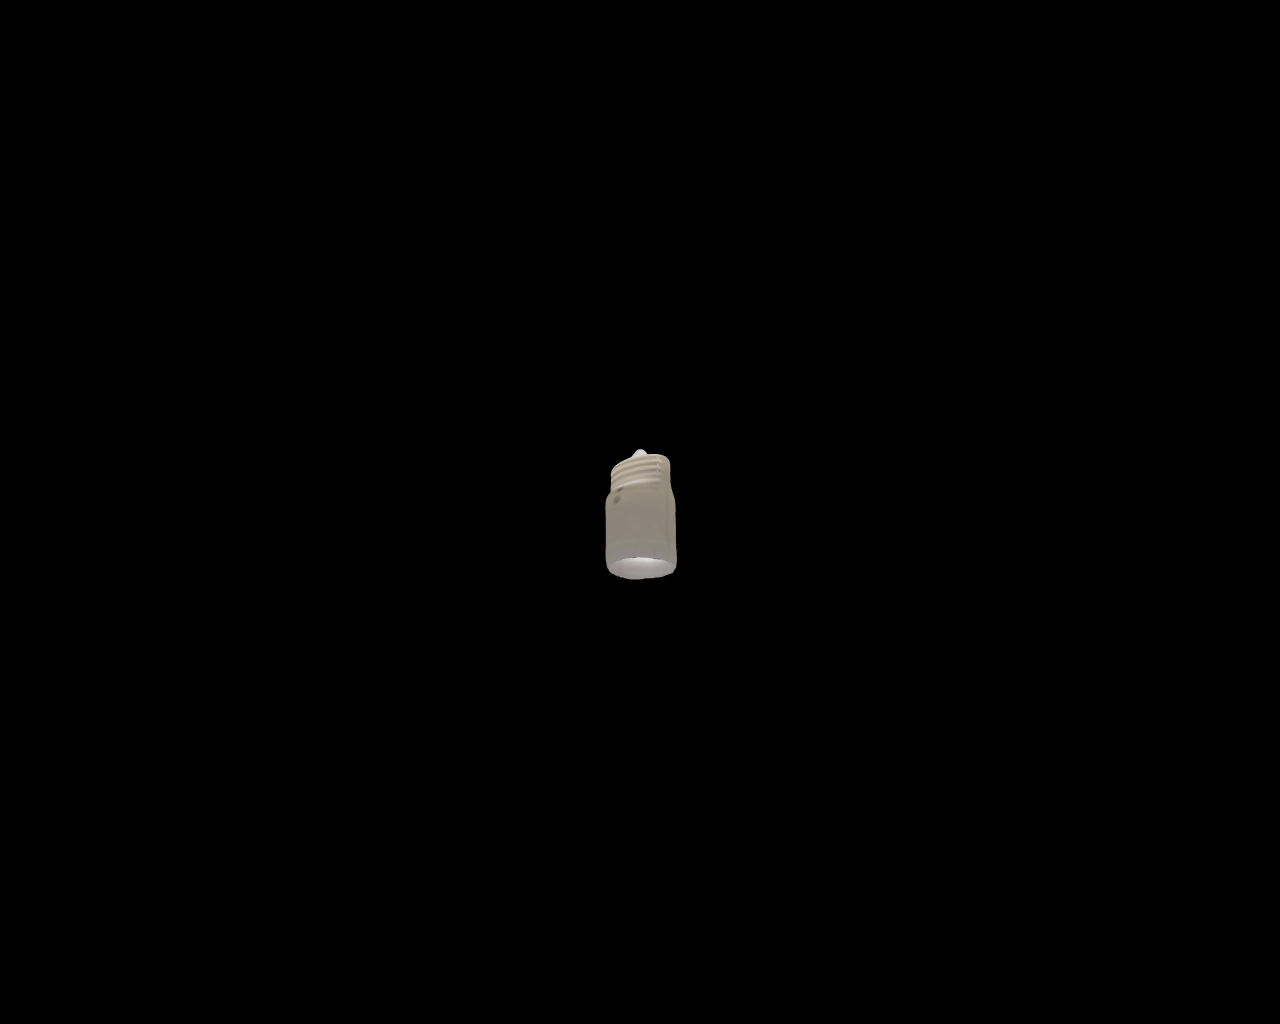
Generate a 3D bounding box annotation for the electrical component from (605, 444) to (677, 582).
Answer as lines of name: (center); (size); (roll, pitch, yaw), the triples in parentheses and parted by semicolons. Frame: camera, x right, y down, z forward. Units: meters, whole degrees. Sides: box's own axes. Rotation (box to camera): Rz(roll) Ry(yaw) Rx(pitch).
electrical component: (0.001, -0.003, 0.650); (0.043, 0.081, 0.043); (0, -22, 0)
